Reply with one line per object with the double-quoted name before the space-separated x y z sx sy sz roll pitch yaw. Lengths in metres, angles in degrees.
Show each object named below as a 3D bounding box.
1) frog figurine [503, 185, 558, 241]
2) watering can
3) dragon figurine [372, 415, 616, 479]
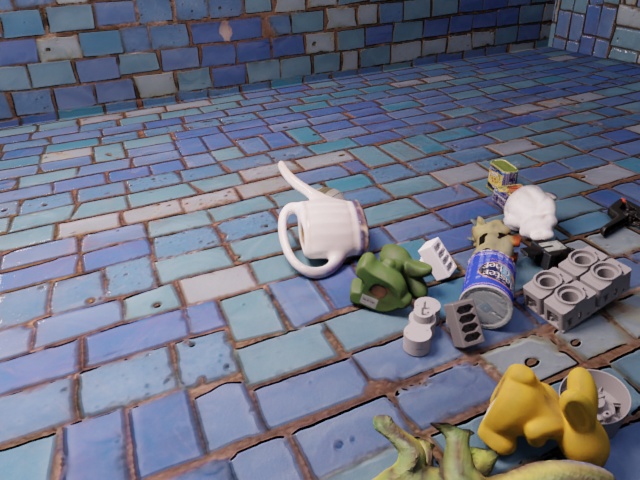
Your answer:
"frog figurine" 0.531 -0.060 1.306 0.136 0.121 0.163 -22 25 38
"watering can" 0.004 -0.065 1.283 0.224 0.101 0.355 -2 58 -12
"dragon figurine" 0.167 0.366 0.655 0.410 0.119 0.249 5 48 16
